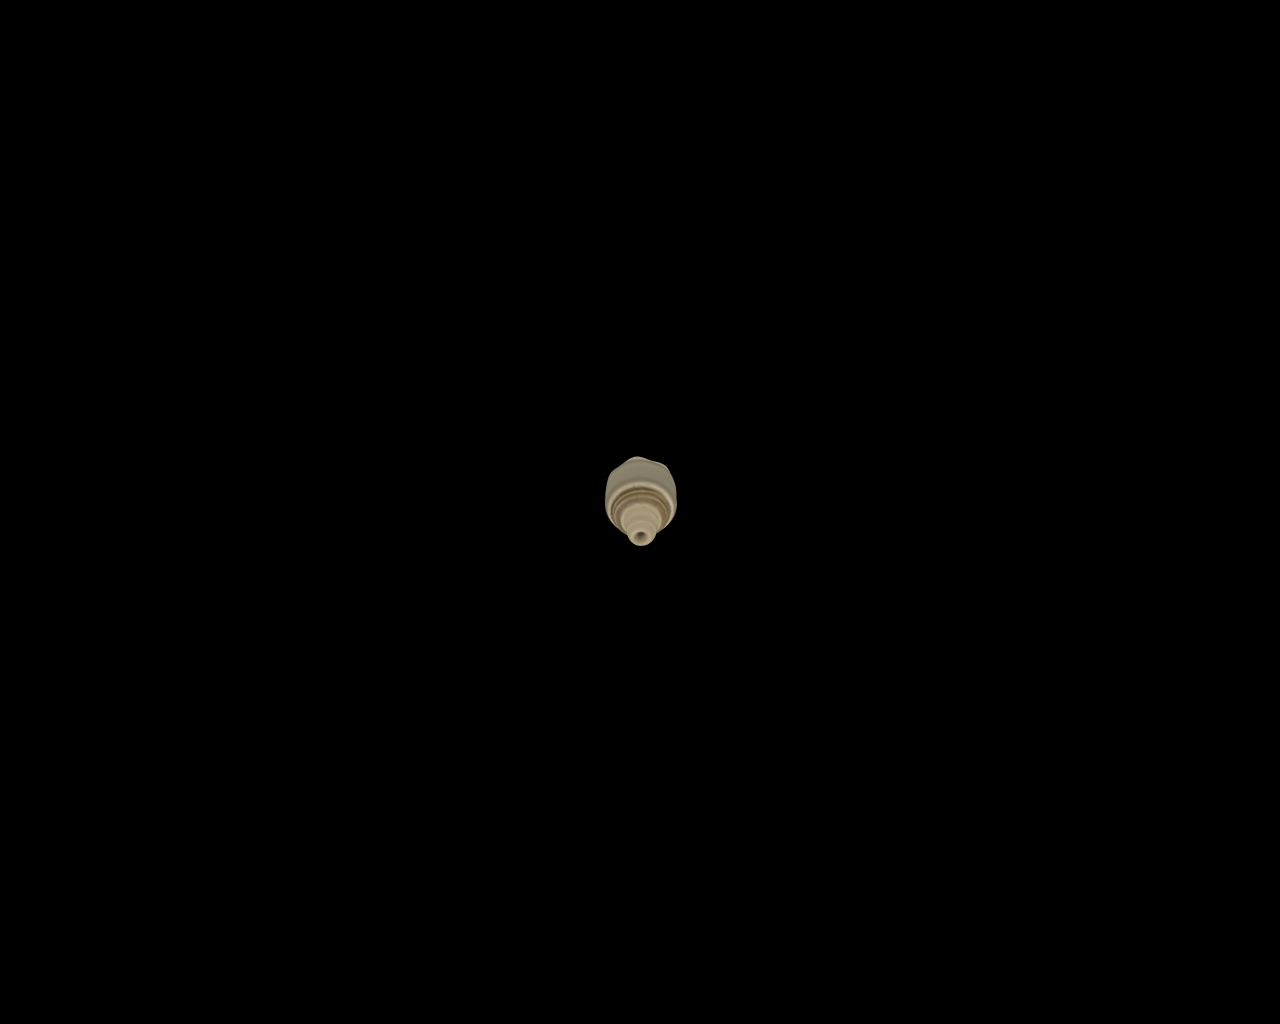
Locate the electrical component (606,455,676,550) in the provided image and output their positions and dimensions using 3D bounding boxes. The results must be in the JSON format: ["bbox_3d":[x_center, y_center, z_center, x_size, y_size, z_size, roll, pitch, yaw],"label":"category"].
[{"bbox_3d":[0.001,-0.003,0.650,0.043,0.043,0.062,0,36,0],"label":"electrical component"}]
